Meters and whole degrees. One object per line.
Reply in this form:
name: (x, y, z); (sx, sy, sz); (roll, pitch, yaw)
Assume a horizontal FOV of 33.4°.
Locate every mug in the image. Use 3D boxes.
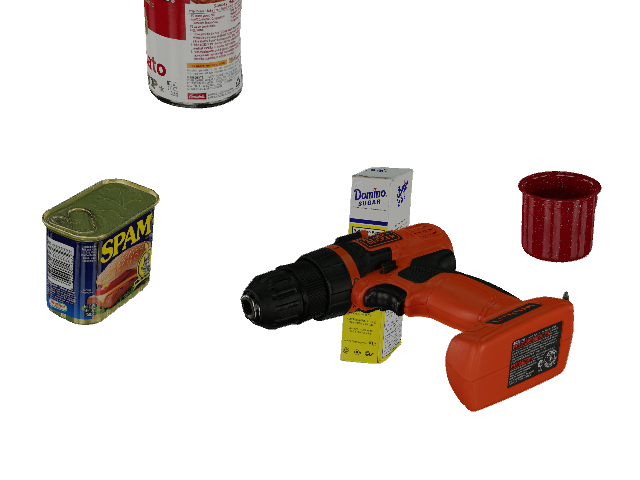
mug: (0.284, -0.030, 1.245); (0.117, 0.081, 0.093); (-25, 32, -39)

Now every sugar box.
sugar box: (0.053, 0.021, 1.012); (0.048, 0.176, 0.093); (4, 9, 16)

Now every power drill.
power drill: (0.063, 0.047, 0.737); (0.184, 0.057, 0.188); (-18, 31, -34)

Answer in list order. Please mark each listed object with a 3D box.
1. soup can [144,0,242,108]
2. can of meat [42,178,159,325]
soup can: (-0.085, -0.149, 0.721); (0.068, 0.102, 0.068); (2, 35, -2)
can of meat: (-0.178, 0.009, 0.867); (0.057, 0.084, 0.102); (20, 30, 19)
